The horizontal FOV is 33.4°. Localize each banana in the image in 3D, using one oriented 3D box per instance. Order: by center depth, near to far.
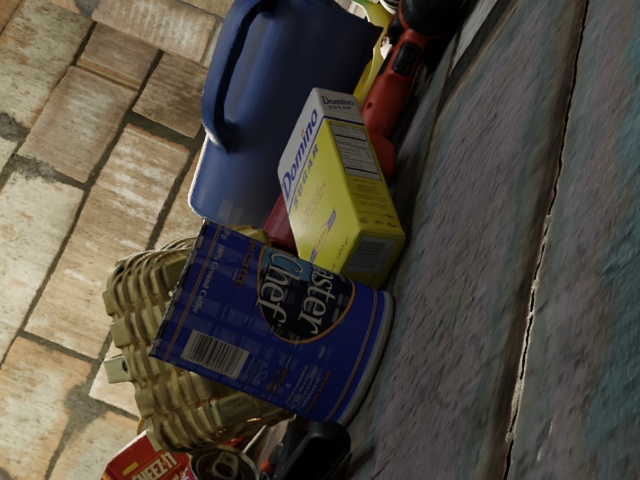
[{"bbox_3d":[0.056,-0.168,1.117,0.037,0.070,0.198,42,-127,-57],"label":"banana"}]

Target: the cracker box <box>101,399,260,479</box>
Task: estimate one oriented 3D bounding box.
[{"bbox_3d":[-0.154,0.237,1.118,0.164,0.072,0.214,-36,-10,-30],"label":"cracker box"}]

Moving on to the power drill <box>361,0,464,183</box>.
[{"bbox_3d":[0.069,-0.141,0.949,0.184,0.057,0.187,124,171,-77],"label":"power drill"}]

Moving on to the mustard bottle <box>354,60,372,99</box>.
[{"bbox_3d":[0.020,-0.140,1.330,0.096,0.058,0.192,-63,3,-36],"label":"mustard bottle"}]

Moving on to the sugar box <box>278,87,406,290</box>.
[{"bbox_3d":[0.012,-0.031,0.835,0.176,0.048,0.093,-109,36,-44],"label":"sugar box"}]

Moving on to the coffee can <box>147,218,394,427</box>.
[{"bbox_3d":[-0.034,0.058,0.731,0.103,0.140,0.103,-158,91,-84],"label":"coffee can"}]

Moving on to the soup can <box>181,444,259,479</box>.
[{"bbox_3d":[-0.104,0.248,0.985,0.068,0.068,0.102,-80,13,-63],"label":"soup can"}]

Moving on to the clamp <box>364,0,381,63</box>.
[{"bbox_3d":[0.062,-0.229,1.226,0.120,0.039,0.171,-13,39,33],"label":"clamp"}]

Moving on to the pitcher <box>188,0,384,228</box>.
[{"bbox_3d":[-0.049,-0.126,1.041,0.145,0.149,0.243,-109,39,-72],"label":"pitcher"}]

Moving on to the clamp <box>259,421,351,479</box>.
[{"bbox_3d":[-0.028,0.187,0.703,0.210,0.036,0.164,154,138,-84],"label":"clamp"}]

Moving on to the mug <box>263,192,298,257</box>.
[{"bbox_3d":[0.001,-0.014,0.967,0.117,0.093,0.081,0,61,61],"label":"mug"}]
